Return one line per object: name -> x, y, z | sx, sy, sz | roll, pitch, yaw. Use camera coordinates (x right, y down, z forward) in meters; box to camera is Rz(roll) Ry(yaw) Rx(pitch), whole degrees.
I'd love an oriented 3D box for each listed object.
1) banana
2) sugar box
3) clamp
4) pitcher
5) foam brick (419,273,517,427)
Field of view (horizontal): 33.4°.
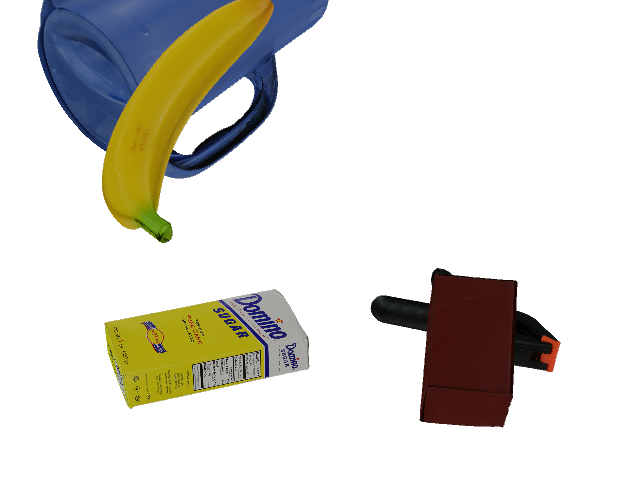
banana -> -0.086, -0.076, 0.644 | 0.070, 0.197, 0.037 | 7, -33, 18
sugar box -> -0.108, 0.099, 1.010 | 0.176, 0.048, 0.093 | -13, 33, -16
clamp -> 0.145, 0.071, 0.993 | 0.172, 0.039, 0.120 | 21, 32, 23
pitcher -> -0.101, -0.173, 0.905 | 0.145, 0.149, 0.242 | 28, 51, 32
foam brick -> 0.089, 0.067, 0.644 | 0.051, 0.078, 0.053 | 6, -31, 5
